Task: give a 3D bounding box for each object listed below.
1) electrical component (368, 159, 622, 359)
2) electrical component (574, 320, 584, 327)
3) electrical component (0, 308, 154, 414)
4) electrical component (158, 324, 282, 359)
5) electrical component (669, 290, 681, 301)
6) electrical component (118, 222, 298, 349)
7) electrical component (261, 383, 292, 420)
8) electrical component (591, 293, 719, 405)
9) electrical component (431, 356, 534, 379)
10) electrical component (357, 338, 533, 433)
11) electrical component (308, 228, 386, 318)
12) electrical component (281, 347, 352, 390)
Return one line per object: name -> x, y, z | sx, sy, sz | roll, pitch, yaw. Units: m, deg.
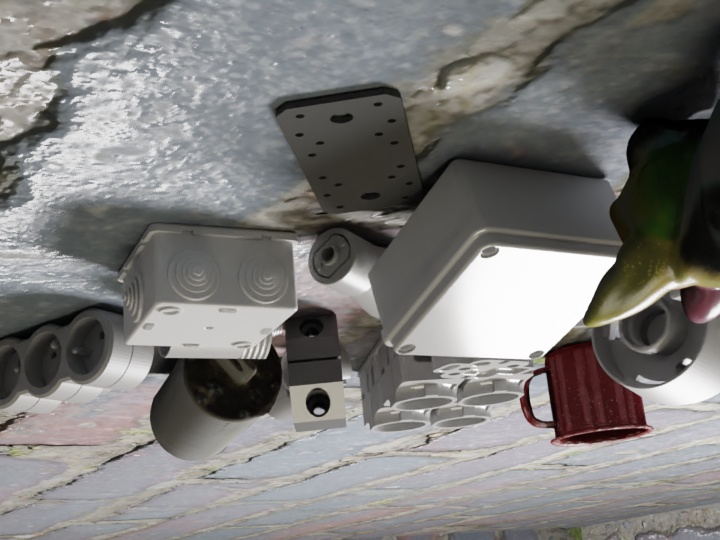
electrical component -> 0.077, -0.002, 0.591 | 0.109, 0.056, 0.108 | 5, 142, -29
electrical component -> 0.136, 0.003, 0.667 | 0.045, 0.055, 0.045 | -5, 162, -2
electrical component -> -0.197, 0.069, 0.769 | 0.138, 0.052, 0.074 | -18, 159, 32
electrical component -> -0.091, 0.037, 0.719 | 0.081, 0.043, 0.043 | 3, 160, -26
electrical component -> 0.245, -0.009, 0.676 | 0.083, 0.047, 0.076 | 11, 155, -42
electrical component -> -0.091, 0.013, 0.637 | 0.100, 0.048, 0.100 | 4, 159, -24
electrical component -> -0.065, 0.109, 0.945 | 0.043, 0.043, 0.081 | 5, 159, -29
electrical component -> 0.215, 0.043, 0.750 | 0.099, 0.099, 0.064 | -21, 150, 39
electrical component -> 0.086, 0.044, 0.773 | 0.078, 0.057, 0.058 | 6, 159, -32
electrical component -> 0.067, 0.091, 0.905 | 0.105, 0.060, 0.186 | -2, 162, -10
electrical component -> 0.000, 0.000, 0.640 | 0.044, 0.044, 0.065 | -17, 154, 31
electrical component -> -0.035, 0.080, 0.876 | 0.046, 0.040, 0.040 | 2, 161, -40
